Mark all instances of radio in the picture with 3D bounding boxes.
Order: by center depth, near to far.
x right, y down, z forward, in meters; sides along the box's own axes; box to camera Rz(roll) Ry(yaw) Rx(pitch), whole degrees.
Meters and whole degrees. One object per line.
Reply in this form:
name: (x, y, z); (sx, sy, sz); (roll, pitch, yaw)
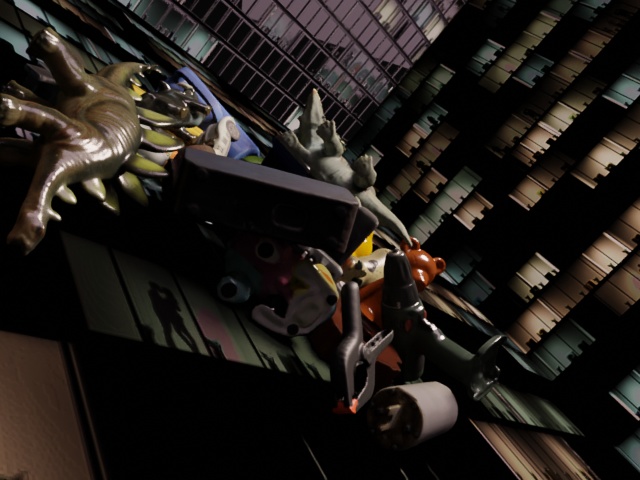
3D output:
radio: (-0.070, -0.051, 0.687); (0.230, 0.073, 0.131); (12, 14, -13)

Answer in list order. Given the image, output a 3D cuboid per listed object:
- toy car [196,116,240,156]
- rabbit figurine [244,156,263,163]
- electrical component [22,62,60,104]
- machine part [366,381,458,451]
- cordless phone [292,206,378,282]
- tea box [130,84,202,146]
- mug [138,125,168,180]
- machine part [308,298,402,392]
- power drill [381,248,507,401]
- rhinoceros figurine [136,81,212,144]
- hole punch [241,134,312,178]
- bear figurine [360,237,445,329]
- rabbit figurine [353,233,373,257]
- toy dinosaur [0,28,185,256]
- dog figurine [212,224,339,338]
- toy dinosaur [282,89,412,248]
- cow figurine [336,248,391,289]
toy car: (-0.195, -0.150, 0.956); (0.056, 0.073, 0.202); (42, 37, -33)
rabbit figurine: (-0.095, -0.117, 1.116); (0.170, 0.121, 0.159); (42, 23, -11)
electrical component: (-0.396, -0.222, 0.797); (0.075, 0.047, 0.119); (40, 12, -1)
machine part: (0.129, 0.233, 0.724); (0.079, 0.079, 0.243); (47, 12, 28)
cordless phone: (-0.002, -0.003, 0.919); (0.146, 0.184, 0.089); (41, 16, -2)
tea box: (-0.297, -0.208, 1.020); (0.169, 0.068, 0.098); (33, 14, -41)
mug: (-0.279, -0.141, 0.796); (0.107, 0.081, 0.110); (46, 5, -25)
machine part: (0.049, 0.151, 0.827); (0.179, 0.056, 0.179); (40, 12, -10)
power drill: (0.179, 0.144, 0.841); (0.208, 0.231, 0.086); (20, 33, 37)
rhinoceros figurine: (-0.250, -0.217, 0.909); (0.112, 0.073, 0.190); (27, 22, 0)
hole punch: (-0.077, -0.107, 0.967); (0.142, 0.092, 0.115); (45, -14, 19)
bear figurine: (0.149, 0.103, 0.981); (0.120, 0.196, 0.132); (39, 12, -23)
rabbit figurine: (0.023, 0.007, 1.119); (0.173, 0.162, 0.122); (15, 35, -26)
toy dinosaur: (-0.269, -0.142, 0.644); (0.198, 0.105, 0.472); (34, 30, -32)
dog figurine: (-0.072, 0.028, 0.774); (0.191, 0.108, 0.219); (36, 9, -18)
toy dinosaur: (0.042, -0.114, 1.044); (0.405, 0.131, 0.192); (56, 4, 17)
cow figurine: (0.087, 0.067, 1.062); (0.195, 0.127, 0.086); (-19, 38, -39)
